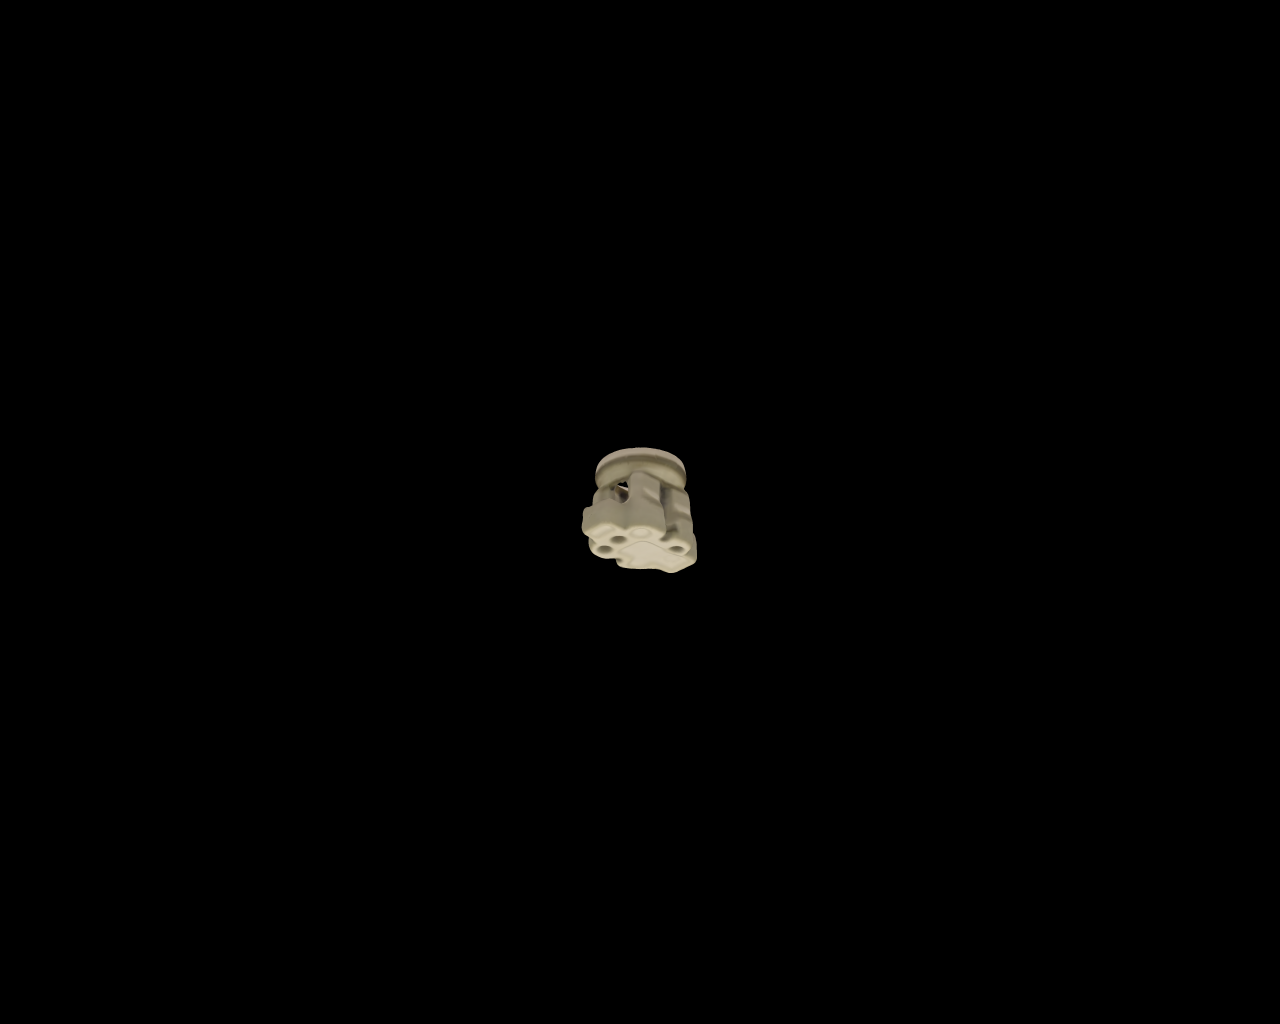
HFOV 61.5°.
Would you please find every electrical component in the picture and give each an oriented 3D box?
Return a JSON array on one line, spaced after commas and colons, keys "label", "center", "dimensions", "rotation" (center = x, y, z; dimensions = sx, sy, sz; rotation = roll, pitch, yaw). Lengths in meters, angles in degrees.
[{"label": "electrical component", "center": [0.001, -0.003, 0.650], "dimensions": [0.078, 0.057, 0.058], "rotation": [25, -37, -38]}]
